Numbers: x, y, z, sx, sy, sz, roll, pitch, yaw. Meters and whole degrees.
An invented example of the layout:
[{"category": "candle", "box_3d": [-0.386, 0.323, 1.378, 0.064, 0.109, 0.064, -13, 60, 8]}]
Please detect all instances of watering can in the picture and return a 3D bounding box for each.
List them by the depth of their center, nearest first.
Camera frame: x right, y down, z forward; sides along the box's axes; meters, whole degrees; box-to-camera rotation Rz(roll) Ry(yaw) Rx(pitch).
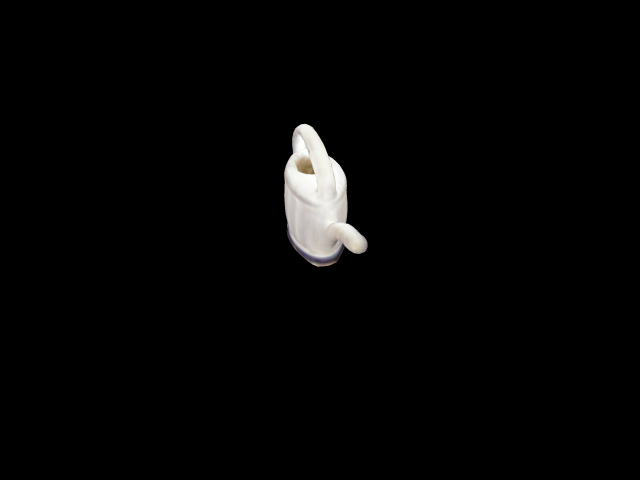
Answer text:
[{"category": "watering can", "box_3d": [0.003, -0.043, 0.850, 0.104, 0.219, 0.356, -10, 44, -10]}]
